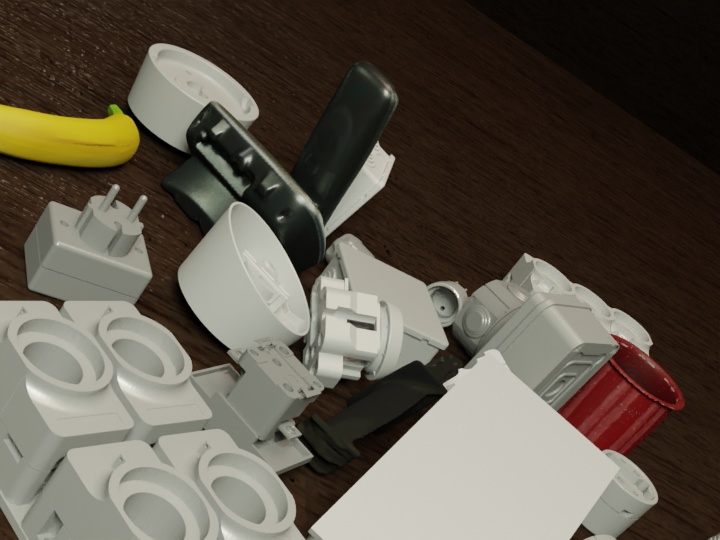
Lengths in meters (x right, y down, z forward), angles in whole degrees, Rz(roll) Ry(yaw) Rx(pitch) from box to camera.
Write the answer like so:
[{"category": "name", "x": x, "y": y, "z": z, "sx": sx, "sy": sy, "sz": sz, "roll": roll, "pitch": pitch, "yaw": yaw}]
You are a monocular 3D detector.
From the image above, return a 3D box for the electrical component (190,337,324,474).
[{"category": "electrical component", "x": -0.059, "y": 0.079, "z": 0.635, "sx": 0.081, "sy": 0.063, "sz": 0.042, "roll": 45, "pitch": 24, "yaw": 18}]

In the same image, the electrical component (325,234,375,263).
[{"category": "electrical component", "x": 0.000, "y": 0.000, "z": 0.917, "sx": 0.061, "sy": 0.035, "sz": 0.035, "roll": 47, "pitch": 24, "yaw": 17}]

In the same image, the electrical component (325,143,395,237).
[{"category": "electrical component", "x": -0.021, "y": -0.077, "z": 0.957, "sx": 0.048, "sy": 0.100, "sz": 0.099, "roll": 46, "pitch": 21, "yaw": -10}]

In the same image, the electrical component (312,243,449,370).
[{"category": "electrical component", "x": 0.013, "y": 0.035, "z": 0.847, "sx": 0.100, "sy": 0.048, "sz": 0.099, "roll": 26, "pitch": 24, "yaw": -25}]

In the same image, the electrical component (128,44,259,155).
[{"category": "electrical component", "x": -0.150, "y": -0.140, "z": 0.937, "sx": 0.108, "sy": 0.060, "sz": 0.108, "roll": 31, "pitch": 23, "yaw": -14}]

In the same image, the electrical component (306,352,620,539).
[{"category": "electrical component", "x": 0.055, "y": 0.143, "z": 0.613, "sx": 0.105, "sy": 0.060, "sz": 0.186, "roll": 42, "pitch": 43, "yaw": 11}]

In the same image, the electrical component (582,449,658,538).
[{"category": "electrical component", "x": 0.195, "y": 0.176, "z": 0.839, "sx": 0.055, "sy": 0.047, "sz": 0.055, "roll": 31, "pitch": 23, "yaw": -14}]

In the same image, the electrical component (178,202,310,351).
[{"category": "electrical component", "x": -0.074, "y": 0.011, "z": 0.735, "sx": 0.099, "sy": 0.064, "sz": 0.099, "roll": 44, "pitch": 16, "yaw": -16}]

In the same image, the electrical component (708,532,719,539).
[{"category": "electrical component", "x": 0.302, "y": 0.238, "z": 0.809, "sx": 0.100, "sy": 0.099, "sz": 0.048, "roll": 39, "pitch": 35, "yaw": 5}]

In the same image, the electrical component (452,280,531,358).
[{"category": "electrical component", "x": 0.125, "y": 0.051, "z": 0.942, "sx": 0.080, "sy": 0.080, "sz": 0.051, "roll": 12, "pitch": 28, "yaw": -47}]

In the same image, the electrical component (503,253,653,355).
[{"category": "electrical component", "x": 0.217, "y": 0.055, "z": 1.093, "sx": 0.150, "sy": 0.061, "sz": 0.089, "roll": 32, "pitch": 23, "yaw": -13}]

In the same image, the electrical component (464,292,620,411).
[{"category": "electrical component", "x": 0.143, "y": 0.076, "z": 0.873, "sx": 0.078, "sy": 0.113, "sz": 0.057, "roll": 8, "pitch": 39, "yaw": -50}]

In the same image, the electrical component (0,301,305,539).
[{"category": "electrical component", "x": -0.115, "y": 0.094, "z": 0.526, "sx": 0.186, "sy": 0.060, "sz": 0.105, "roll": 48, "pitch": 25, "yaw": 26}]

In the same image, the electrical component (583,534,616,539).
[{"category": "electrical component", "x": 0.172, "y": 0.222, "z": 0.718, "sx": 0.043, "sy": 0.043, "sz": 0.081, "roll": 21, "pitch": 27, "yaw": -34}]

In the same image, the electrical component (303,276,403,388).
[{"category": "electrical component", "x": -0.005, "y": 0.046, "z": 0.755, "sx": 0.057, "sy": 0.058, "sz": 0.078, "roll": 11, "pitch": 56, "yaw": -16}]

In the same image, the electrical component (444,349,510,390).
[{"category": "electrical component", "x": 0.098, "y": 0.113, "z": 0.784, "sx": 0.089, "sy": 0.050, "sz": 0.055, "roll": -115, "pitch": -174, "yaw": -50}]

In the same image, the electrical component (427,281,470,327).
[{"category": "electrical component", "x": 0.077, "y": 0.029, "z": 0.969, "sx": 0.040, "sy": 0.040, "sz": 0.046, "roll": 41, "pitch": 16, "yaw": 10}]

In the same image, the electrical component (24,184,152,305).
[{"category": "electrical component", "x": -0.159, "y": -0.019, "z": 0.663, "sx": 0.066, "sy": 0.076, "sz": 0.047, "roll": 22, "pitch": 27, "yaw": -33}]
